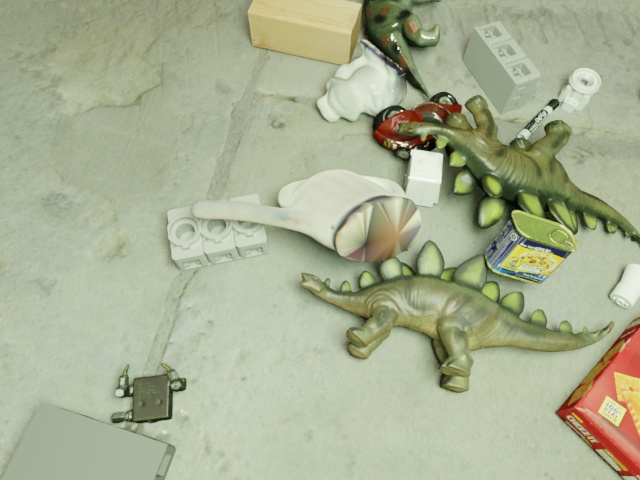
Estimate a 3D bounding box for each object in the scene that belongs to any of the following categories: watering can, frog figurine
[{"bbox_3d":[0.002,-0.039,0.782,0.350,0.102,0.227,-14,31,-30],"label":"watering can"},{"bbox_3d":[0.079,-0.276,0.969,0.138,0.123,0.158,44,107,9],"label":"frog figurine"}]
